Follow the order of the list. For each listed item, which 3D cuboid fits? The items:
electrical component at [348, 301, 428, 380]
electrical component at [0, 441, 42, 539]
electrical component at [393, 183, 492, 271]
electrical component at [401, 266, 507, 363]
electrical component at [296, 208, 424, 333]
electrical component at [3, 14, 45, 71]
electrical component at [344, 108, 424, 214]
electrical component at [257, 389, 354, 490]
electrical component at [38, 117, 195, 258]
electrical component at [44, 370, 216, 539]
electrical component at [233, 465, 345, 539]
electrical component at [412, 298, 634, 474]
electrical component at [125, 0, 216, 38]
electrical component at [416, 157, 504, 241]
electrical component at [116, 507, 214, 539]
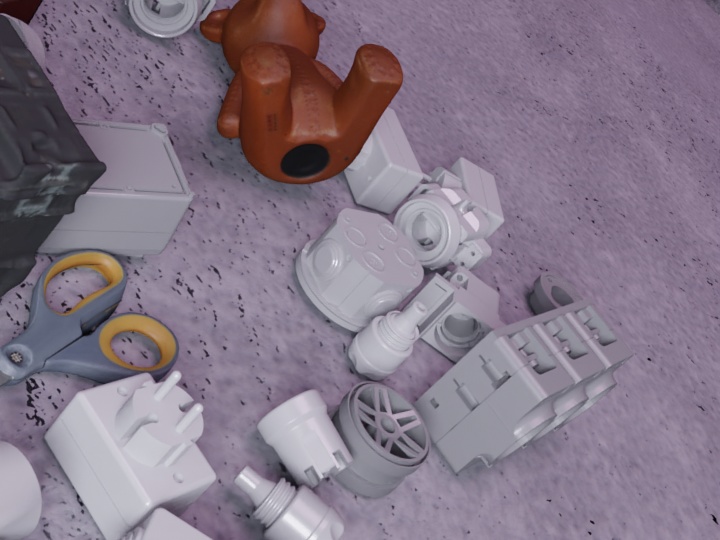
[{"bbox_3d":[0.021,0.043,0.706,0.035,0.061,0.035,29,33,-22],"label":"electrical component"},{"bbox_3d":[-0.162,0.114,0.426,0.079,0.044,0.077,52,32,15],"label":"electrical component"},{"bbox_3d":[0.062,-0.032,0.850,0.078,0.058,0.057,52,29,15],"label":"electrical component"},{"bbox_3d":[0.076,0.034,0.801,0.081,0.042,0.063,37,30,-10],"label":"electrical component"},{"bbox_3d":[0.000,0.000,0.745,0.080,0.051,0.080,29,33,-22],"label":"electrical component"},{"bbox_3d":[-0.218,-0.105,0.623,0.077,0.044,0.079,-35,118,-72],"label":"electrical component"},{"bbox_3d":[-0.002,-0.098,0.868,0.076,0.047,0.083,15,40,-38],"label":"electrical component"},{"bbox_3d":[-0.030,0.097,0.605,0.040,0.040,0.046,-14,67,-54],"label":"electrical component"},{"bbox_3d":[-0.156,-0.046,0.621,0.096,0.061,0.061,0,50,-38],"label":"electrical component"},{"bbox_3d":[-0.100,0.078,0.510,0.065,0.076,0.047,53,32,16],"label":"electrical component"},{"bbox_3d":[-0.040,0.126,0.562,0.061,0.035,0.035,40,31,0],"label":"electrical component"},{"bbox_3d":[0.117,0.080,0.742,0.150,0.089,0.061,-12,60,-54],"label":"electrical component"},{"bbox_3d":[-0.151,-0.216,0.835,0.078,0.058,0.057,28,31,-24],"label":"electrical component"},{"bbox_3d":[0.075,-0.062,0.912,0.077,0.047,0.065,27,34,-24],"label":"electrical component"},{"bbox_3d":[-0.076,0.162,0.460,0.100,0.048,0.099,36,32,-11],"label":"electrical component"}]
